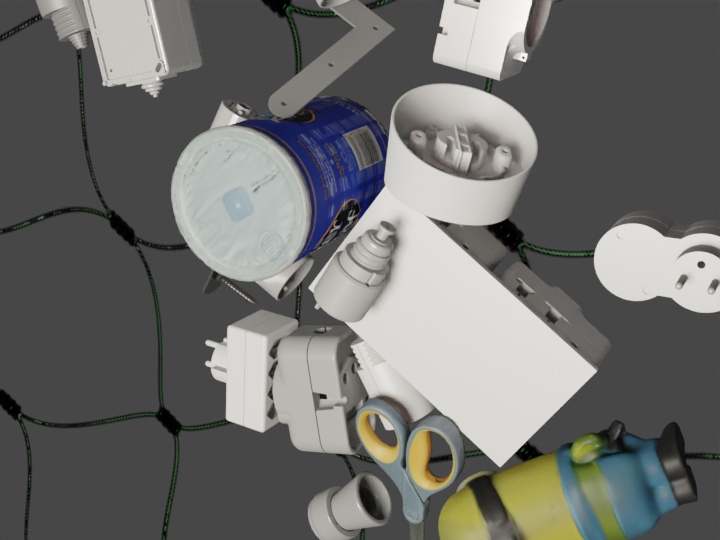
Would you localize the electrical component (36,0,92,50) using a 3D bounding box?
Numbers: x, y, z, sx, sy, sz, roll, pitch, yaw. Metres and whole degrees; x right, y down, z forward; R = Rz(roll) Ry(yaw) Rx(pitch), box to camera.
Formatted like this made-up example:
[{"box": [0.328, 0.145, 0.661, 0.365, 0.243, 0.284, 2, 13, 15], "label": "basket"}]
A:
[{"box": [-0.232, -0.214, 0.845, 0.043, 0.043, 0.081, -13, 100, 29], "label": "electrical component"}]

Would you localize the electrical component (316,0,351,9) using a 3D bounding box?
[{"box": [-0.009, -0.230, 0.727, 0.079, 0.043, 0.077, -26, 88, 20], "label": "electrical component"}]

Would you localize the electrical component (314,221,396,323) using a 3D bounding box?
[{"box": [0.000, 0.000, 0.729, 0.040, 0.040, 0.078, 39, 119, 11], "label": "electrical component"}]

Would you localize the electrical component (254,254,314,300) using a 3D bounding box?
[{"box": [-0.080, -0.019, 0.815, 0.077, 0.079, 0.043, 40, 90, 10], "label": "electrical component"}]

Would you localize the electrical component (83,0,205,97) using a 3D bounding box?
[{"box": [-0.160, -0.179, 0.810, 0.062, 0.061, 0.096, -5, 104, 28], "label": "electrical component"}]

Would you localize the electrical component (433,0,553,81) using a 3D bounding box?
[{"box": [0.090, -0.173, 0.693, 0.056, 0.050, 0.089, 20, 114, 20], "label": "electrical component"}]

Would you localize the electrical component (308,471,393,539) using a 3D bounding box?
[{"box": [-0.008, 0.192, 0.866, 0.055, 0.045, 0.045, -31, 91, 31], "label": "electrical component"}]

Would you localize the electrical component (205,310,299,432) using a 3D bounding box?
[{"box": [-0.094, 0.076, 0.869, 0.076, 0.047, 0.083, 14, 112, 28], "label": "electrical component"}]

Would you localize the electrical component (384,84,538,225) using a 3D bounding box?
[{"box": [0.065, -0.075, 0.713, 0.099, 0.099, 0.064, 24, 122, 18], "label": "electrical component"}]

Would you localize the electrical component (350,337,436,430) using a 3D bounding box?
[{"box": [0.021, 0.075, 0.813, 0.043, 0.043, 0.081, -23, 95, 31], "label": "electrical component"}]

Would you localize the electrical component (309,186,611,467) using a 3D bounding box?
[{"box": [0.071, 0.031, 0.764, 0.186, 0.060, 0.105, 43, 120, 8], "label": "electrical component"}]

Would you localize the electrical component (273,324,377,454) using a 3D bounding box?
[{"box": [-0.029, 0.092, 0.838, 0.059, 0.054, 0.095, -1, 106, 27], "label": "electrical component"}]

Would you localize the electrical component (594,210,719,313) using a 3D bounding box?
[{"box": [0.216, 0.002, 0.673, 0.138, 0.074, 0.052, 9, 110, 24], "label": "electrical component"}]

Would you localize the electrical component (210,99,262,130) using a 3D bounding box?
[{"box": [-0.100, -0.096, 0.820, 0.044, 0.044, 0.065, 34, 114, 13], "label": "electrical component"}]
